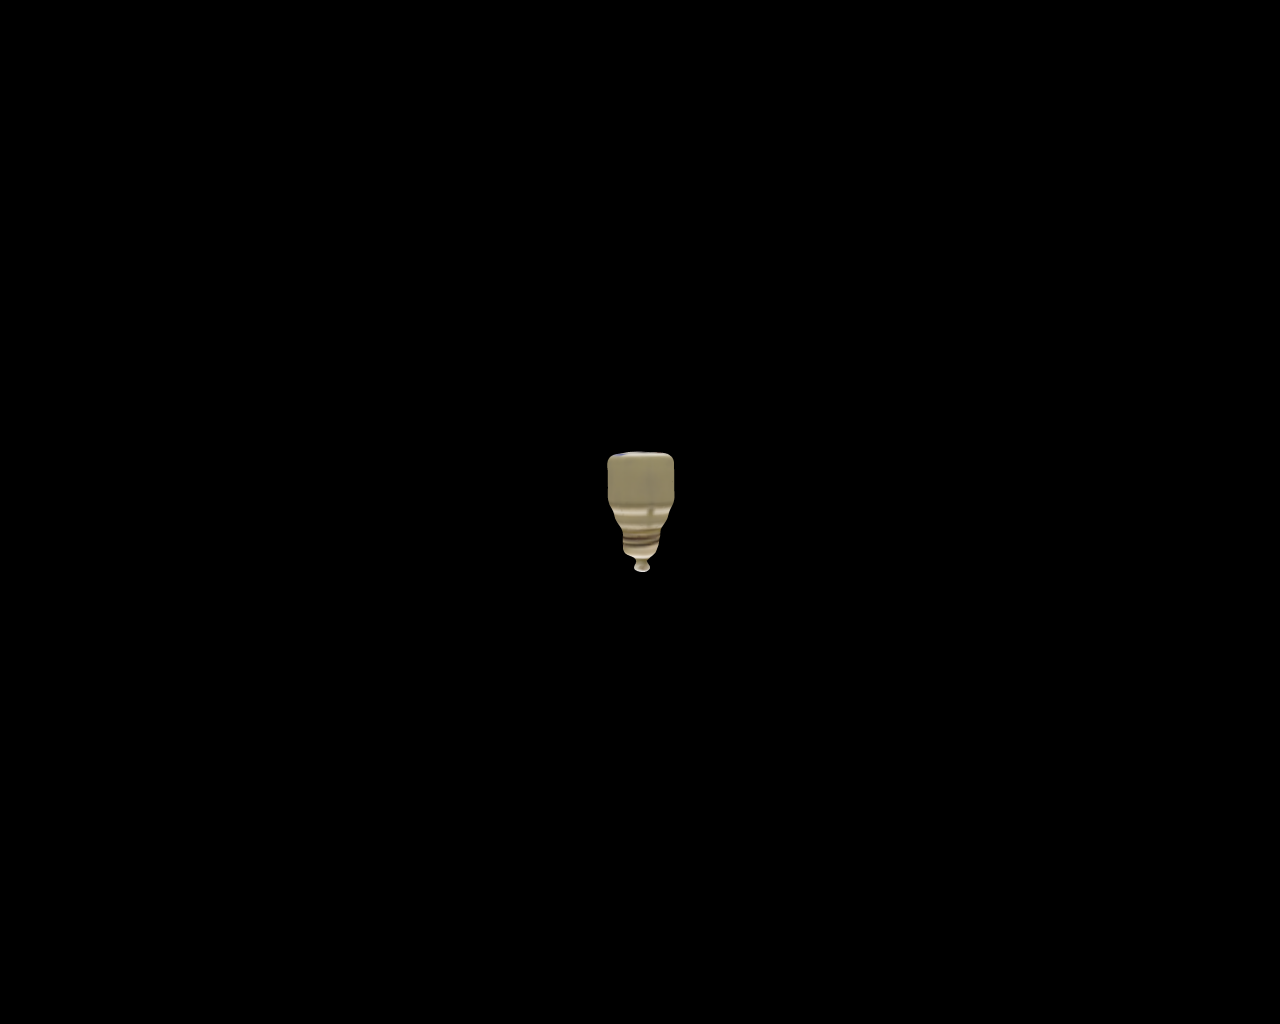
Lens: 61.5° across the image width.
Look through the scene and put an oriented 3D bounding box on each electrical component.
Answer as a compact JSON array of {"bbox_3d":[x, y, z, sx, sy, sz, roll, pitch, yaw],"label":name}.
[{"bbox_3d":[0.001,-0.003,0.650,0.040,0.078,0.040,0,4,0],"label":"electrical component"}]
